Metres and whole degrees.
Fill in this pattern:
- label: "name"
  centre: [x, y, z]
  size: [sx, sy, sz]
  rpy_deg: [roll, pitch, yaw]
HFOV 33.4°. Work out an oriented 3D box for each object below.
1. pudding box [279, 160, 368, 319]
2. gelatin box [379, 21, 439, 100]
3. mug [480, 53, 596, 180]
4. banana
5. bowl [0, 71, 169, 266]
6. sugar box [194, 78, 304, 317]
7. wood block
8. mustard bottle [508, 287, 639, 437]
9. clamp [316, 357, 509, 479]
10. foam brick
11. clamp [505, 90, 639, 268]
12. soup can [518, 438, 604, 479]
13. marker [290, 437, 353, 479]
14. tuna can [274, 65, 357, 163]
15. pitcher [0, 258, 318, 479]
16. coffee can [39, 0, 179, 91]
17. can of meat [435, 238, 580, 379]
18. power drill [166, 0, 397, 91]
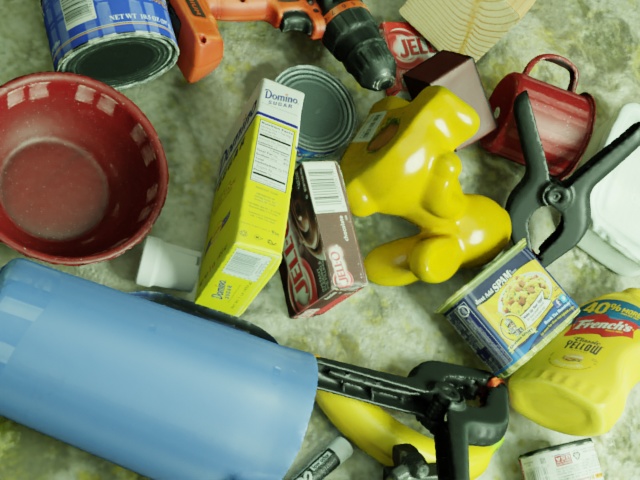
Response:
- label: "pudding box"
  centre: [-0.006, 0.001, 0.894]
  size: [0.039, 0.090, 0.113]
  rpy_deg: [-3, 72, -27]
- label: "gelatin box"
  centre: [0.101, -0.175, 1.042]
  size: [0.089, 0.030, 0.073]
  rpy_deg: [-4, 73, -26]
- label: "mug"
  centre: [0.212, -0.124, 1.034]
  size: [0.081, 0.093, 0.117]
  rpy_deg: [19, 94, -12]
- label: "banana"
  centre: [0.067, 0.163, 0.901]
  size: [0.197, 0.037, 0.069]
  rpy_deg: [26, 41, -16]
- label: "bowl"
  centre: [-0.205, -0.049, 0.842]
  size: [0.161, 0.055, 0.162]
  rpy_deg: [8, 68, -22]
- label: "sugar box"
  centre: [-0.056, -0.037, 0.862]
  size: [0.048, 0.093, 0.176]
  rpy_deg: [18, 50, -18]
- label: "wood block"
  centre: [0.176, -0.267, 1.053]
  size: [0.090, 0.091, 0.205]
  rpy_deg: [43, 48, -4]
- label: "mustard bottle"
  centre: [0.259, 0.099, 0.975]
  size: [0.191, 0.096, 0.058]
  rpy_deg: [-38, 124, -38]
- label: "clamp"
  centre: [0.088, 0.134, 0.877]
  size: [0.165, 0.036, 0.209]
  rpy_deg: [36, 23, 21]
- label: "foam brick"
  centre: [0.122, -0.130, 0.999]
  size: [0.051, 0.053, 0.078]
  rpy_deg: [-34, 119, -14]
- label: "clamp"
  centre: [0.210, -0.053, 0.989]
  size: [0.120, 0.171, 0.039]
  rpy_deg: [26, 17, 7]
- label: "soup can"
  centre: [0.217, 0.229, 0.922]
  size: [0.068, 0.069, 0.102]
  rpy_deg: [-6, 73, -26]
- label: "marker"
  centre: [-0.021, 0.201, 0.853]
  size: [0.121, 0.020, 0.020]
  rpy_deg: [-36, 88, -31]
- label: "tuna can"
  centre: [-0.012, -0.113, 0.966]
  size: [0.086, 0.034, 0.086]
  rpy_deg: [8, 68, -22]
- label: "pitcher"
  centre: [-0.132, 0.099, 0.789]
  size: [0.242, 0.149, 0.145]
  rpy_deg: [23, 78, -12]
- label: "coffee can"
  centre: [-0.182, -0.207, 0.884]
  size: [0.102, 0.103, 0.140]
  rpy_deg: [-9, 75, -27]
- label: "can of meat"
  centre: [0.168, 0.062, 0.945]
  size: [0.102, 0.057, 0.084]
  rpy_deg: [-36, 81, -25]
- label: "power drill"
  centre: [-0.042, -0.190, 0.945]
  size: [0.187, 0.057, 0.184]
  rpy_deg: [-13, 55, -29]
